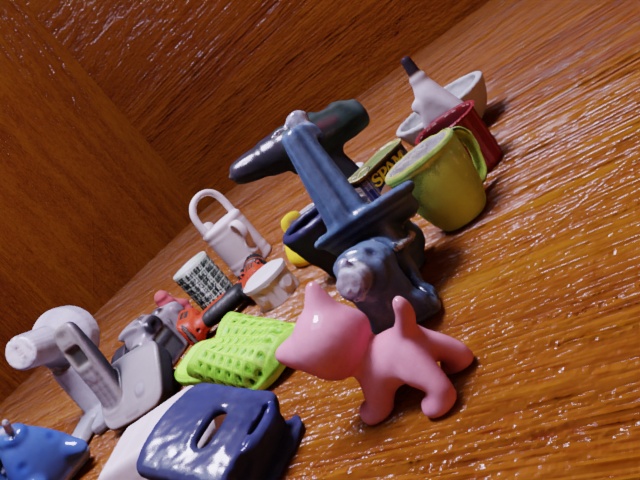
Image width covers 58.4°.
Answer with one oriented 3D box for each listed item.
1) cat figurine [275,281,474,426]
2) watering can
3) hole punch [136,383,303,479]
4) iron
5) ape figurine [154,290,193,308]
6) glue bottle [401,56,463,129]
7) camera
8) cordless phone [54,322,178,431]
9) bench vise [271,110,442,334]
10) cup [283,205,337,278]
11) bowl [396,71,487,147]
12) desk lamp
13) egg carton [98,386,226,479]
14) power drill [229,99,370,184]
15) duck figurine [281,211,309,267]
[{"bbox_3d":[0.031,0.079,0.440,0.127,0.118,0.067,-27,18,41],"label":"cat figurine"},{"bbox_3d":[-0.207,-0.020,1.232,0.172,0.194,0.101,-28,18,39],"label":"watering can"},{"bbox_3d":[-0.085,0.175,0.497,0.101,0.091,0.109,-29,17,37],"label":"hole punch"},{"bbox_3d":[-0.465,0.340,0.875,0.257,0.141,0.119,-28,18,40],"label":"iron"},{"bbox_3d":[-0.312,0.146,1.200,0.078,0.092,0.076,-40,14,-2],"label":"ape figurine"},{"bbox_3d":[0.169,-0.190,0.823,0.078,0.173,0.037,-31,16,31],"label":"glue bottle"},{"bbox_3d":[-0.319,0.190,1.056,0.136,0.101,0.143,-33,15,27],"label":"camera"},{"bbox_3d":[-0.312,0.186,0.866,0.147,0.185,0.094,-33,15,24],"label":"cordless phone"},{"bbox_3d":[0.038,-0.029,0.554,0.121,0.220,0.207,-38,14,5],"label":"bench vise"},{"bbox_3d":[0.007,0.003,0.801,0.092,0.095,0.117,-40,14,-3],"label":"cup"},{"bbox_3d":[0.213,-0.199,0.946,0.167,0.075,0.167,-37,14,11],"label":"bowl"},{"bbox_3d":[-0.445,0.230,1.021,0.118,0.214,0.203,-39,14,3],"label":"desk lamp"},{"bbox_3d":[-0.158,0.220,0.596,0.150,0.069,0.107,-36,14,14],"label":"egg carton"},{"bbox_3d":[0.005,-0.100,0.894,0.230,0.208,0.075,-41,14,-6],"label":"power drill"},{"bbox_3d":[-0.032,-0.008,0.961,0.104,0.086,0.078,-23,21,49],"label":"duck figurine"}]
